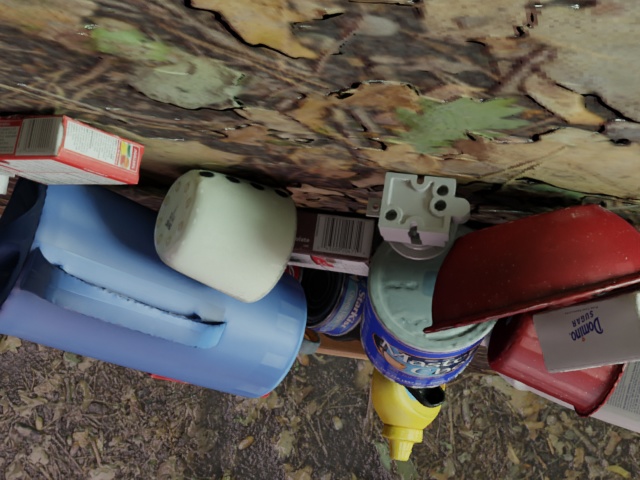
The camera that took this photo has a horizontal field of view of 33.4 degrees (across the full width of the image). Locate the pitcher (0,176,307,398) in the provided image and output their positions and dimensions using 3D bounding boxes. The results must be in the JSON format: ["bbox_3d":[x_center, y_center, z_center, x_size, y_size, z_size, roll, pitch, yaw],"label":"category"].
[{"bbox_3d":[-0.130,0.043,0.819,0.242,0.149,0.145,23,137,-28],"label":"pitcher"}]

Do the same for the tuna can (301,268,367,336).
[{"bbox_3d":[0.009,0.043,0.978,0.033,0.086,0.086,16,168,-35],"label":"tuna can"}]

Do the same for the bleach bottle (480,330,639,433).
[{"bbox_3d":[0.236,0.095,0.870,0.251,0.102,0.068,17,179,35],"label":"bleach bottle"}]

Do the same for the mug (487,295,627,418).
[{"bbox_3d":[0.180,0.073,0.790,0.081,0.093,0.117,24,169,-3],"label":"mug"}]

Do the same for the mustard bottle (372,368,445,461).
[{"bbox_3d":[0.093,0.128,1.090,0.058,0.191,0.096,1,169,37],"label":"mustard bottle"}]

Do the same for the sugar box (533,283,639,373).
[{"bbox_3d":[0.234,0.042,0.685,0.175,0.048,0.093,-9,173,-31],"label":"sugar box"}]

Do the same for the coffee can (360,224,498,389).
[{"bbox_3d":[0.085,0.055,0.849,0.103,0.103,0.140,8,161,2],"label":"coffee can"}]

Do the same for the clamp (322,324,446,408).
[{"bbox_3d":[0.039,0.073,1.035,0.036,0.164,0.210,-27,-157,-35],"label":"clamp"}]

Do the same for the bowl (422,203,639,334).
[{"bbox_3d":[0.137,0.014,0.680,0.162,0.055,0.162,-14,175,-1],"label":"bowl"}]

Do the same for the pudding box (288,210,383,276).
[{"bbox_3d":[-0.006,0.001,0.880,0.113,0.039,0.090,9,172,11],"label":"pudding box"}]

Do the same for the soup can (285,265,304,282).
[{"bbox_3d":[-0.075,0.020,0.958,0.102,0.068,0.069,14,170,-34],"label":"soup can"}]

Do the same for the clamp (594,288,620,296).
[{"bbox_3d":[0.206,0.025,0.841,0.120,0.039,0.171,19,168,-1],"label":"clamp"}]

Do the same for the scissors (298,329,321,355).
[{"bbox_3d":[-0.073,0.050,1.025,0.096,0.016,0.202,12,-160,-44],"label":"scissors"}]

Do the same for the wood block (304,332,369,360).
[{"bbox_3d":[-0.014,0.080,1.216,0.206,0.091,0.090,7,172,3],"label":"wood block"}]

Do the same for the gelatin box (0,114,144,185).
[{"bbox_3d":[-0.171,-0.058,0.686,0.089,0.030,0.073,3,171,34],"label":"gelatin box"}]

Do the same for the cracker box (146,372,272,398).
[{"bbox_3d":[-0.150,0.062,1.042,0.214,0.072,0.163,36,-170,39],"label":"cracker box"}]
